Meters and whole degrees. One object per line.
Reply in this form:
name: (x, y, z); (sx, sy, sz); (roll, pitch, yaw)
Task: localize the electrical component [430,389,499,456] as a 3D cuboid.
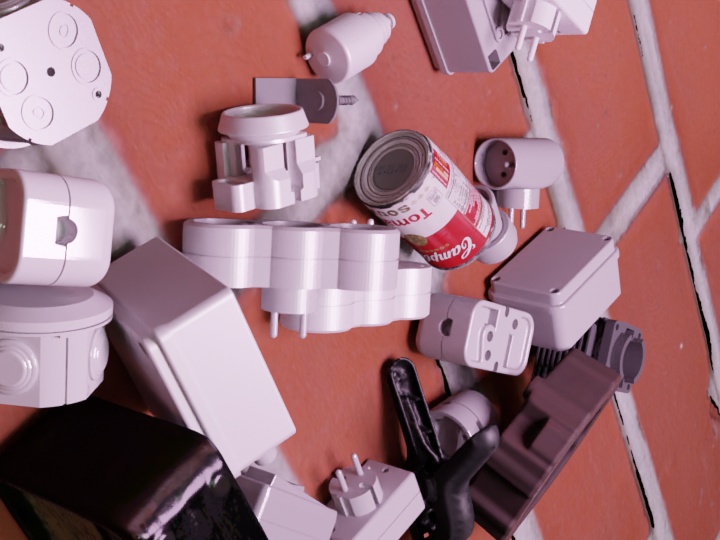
electrical component: (0.084, 0.132, 0.897); (0.047, 0.055, 0.055); (-31, 119, -46)

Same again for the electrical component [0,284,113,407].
electrical component: (-0.171, 0.036, 0.564); (0.080, 0.080, 0.051); (-10, 110, -48)

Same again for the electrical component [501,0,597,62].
electrical component: (0.133, -0.195, 0.807); (0.083, 0.047, 0.075); (27, 76, -48)

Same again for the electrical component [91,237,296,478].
electrical component: (-0.099, 0.049, 0.621); (0.056, 0.109, 0.108); (-33, 123, -20)

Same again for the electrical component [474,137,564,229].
electrical component: (0.137, -0.074, 0.928); (0.077, 0.043, 0.079); (-8, 103, -48)

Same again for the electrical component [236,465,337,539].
electrical component: (-0.062, 0.170, 0.728); (0.096, 0.062, 0.061); (35, 71, -47)

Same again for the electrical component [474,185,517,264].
electrical component: (0.101, -0.037, 0.892); (0.055, 0.045, 0.045); (49, 61, -43)

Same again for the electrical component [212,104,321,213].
electrical component: (-0.060, -0.074, 0.688); (0.078, 0.058, 0.057); (-22, 116, -45)

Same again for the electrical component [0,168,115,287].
electrical component: (-0.169, -0.021, 0.541); (0.059, 0.095, 0.053); (4, 91, -49)

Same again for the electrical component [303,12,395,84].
electrical component: (-0.003, -0.160, 0.751); (0.078, 0.040, 0.040); (-39, 125, -38)

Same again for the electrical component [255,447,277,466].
electrical component: (-0.075, 0.107, 0.717); (0.048, 0.048, 0.062); (-55, 140, -27)

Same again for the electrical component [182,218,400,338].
electrical component: (-0.044, 0.007, 0.686); (0.138, 0.052, 0.073); (2, 97, -12)

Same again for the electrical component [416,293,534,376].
electrical component: (0.092, 0.052, 0.887); (0.095, 0.059, 0.053); (16, 85, -49)

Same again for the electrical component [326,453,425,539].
electrical component: (0.000, 0.173, 0.812); (0.083, 0.047, 0.075); (-42, 126, -37)

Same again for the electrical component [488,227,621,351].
electrical component: (0.176, 0.014, 0.963); (0.113, 0.078, 0.057); (-38, 127, -38)

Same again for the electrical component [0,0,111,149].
electrical component: (-0.174, -0.102, 0.555); (0.080, 0.051, 0.080); (-12, 106, -48)

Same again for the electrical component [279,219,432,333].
electrical component: (0.000, 0.000, 0.776); (0.138, 0.052, 0.073); (-6, 102, -49)

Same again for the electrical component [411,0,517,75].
electrical component: (0.092, -0.225, 0.837); (0.108, 0.056, 0.108); (-49, 130, -32)
